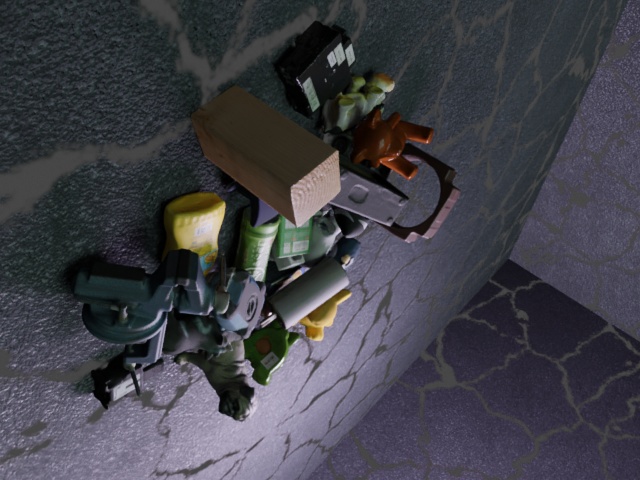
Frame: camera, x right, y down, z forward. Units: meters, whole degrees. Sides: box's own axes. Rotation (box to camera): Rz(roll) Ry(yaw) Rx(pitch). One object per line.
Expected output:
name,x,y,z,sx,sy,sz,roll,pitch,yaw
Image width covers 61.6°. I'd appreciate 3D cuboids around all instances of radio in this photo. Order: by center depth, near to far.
radio,0.054,-0.106,1.002,0.229,0.131,0.073,16,111,-43

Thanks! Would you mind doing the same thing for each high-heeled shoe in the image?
high-heeled shoe,0.110,-0.104,1.167,0.145,0.086,0.249,-43,-161,29

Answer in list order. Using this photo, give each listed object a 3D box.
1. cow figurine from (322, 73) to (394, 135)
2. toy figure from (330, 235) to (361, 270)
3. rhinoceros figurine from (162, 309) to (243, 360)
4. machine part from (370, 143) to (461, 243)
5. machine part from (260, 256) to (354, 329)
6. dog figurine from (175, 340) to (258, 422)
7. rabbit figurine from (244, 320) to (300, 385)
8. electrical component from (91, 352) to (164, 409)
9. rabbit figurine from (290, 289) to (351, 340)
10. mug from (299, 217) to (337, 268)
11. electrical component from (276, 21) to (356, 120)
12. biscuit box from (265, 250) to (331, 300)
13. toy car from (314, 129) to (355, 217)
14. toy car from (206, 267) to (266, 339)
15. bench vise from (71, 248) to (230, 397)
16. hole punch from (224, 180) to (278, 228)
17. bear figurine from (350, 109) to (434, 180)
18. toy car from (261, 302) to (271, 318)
cow figurine,0.074,-0.255,1.018,0.167,0.068,0.098,-30,152,-34
toy figure,0.037,0.062,1.220,0.154,0.058,0.064,-60,163,5
rhinoceros figurine,-0.219,0.167,0.994,0.190,0.112,0.073,4,130,-51
machine part,0.214,-0.111,1.278,0.201,0.202,0.087,-60,158,13
machine part,-0.026,0.109,1.129,0.243,0.079,0.079,-35,150,-17
dog figurine,-0.175,0.248,1.090,0.121,0.191,0.172,-7,127,-57
rabbit figurine,-0.134,0.263,1.307,0.159,0.121,0.170,-50,173,-22
electrical component,-0.342,0.239,0.960,0.119,0.048,0.074,-32,147,-39
rabbit figurine,0.003,0.168,1.304,0.162,0.122,0.173,-46,-177,-10
mug,-0.002,-0.003,1.153,0.109,0.081,0.107,-28,165,-40
electrical component,-0.001,-0.280,0.873,0.134,0.058,0.114,-48,156,-12
biscuit box,-0.062,0.062,1.192,0.202,0.063,0.059,-27,145,-42
toy car,0.029,-0.138,1.105,0.073,0.056,0.201,4,118,-54
toy car,-0.167,0.104,0.955,0.161,0.103,0.109,59,44,-63
bench vise,-0.256,0.115,0.815,0.223,0.129,0.240,1,130,-24
hole punch,-0.080,-0.090,0.885,0.142,0.092,0.116,-33,-177,-30
bear figurine,0.137,-0.185,1.033,0.196,0.132,0.120,-37,150,-74
toy car,-0.062,0.125,1.236,0.089,0.053,0.202,-16,-172,45
